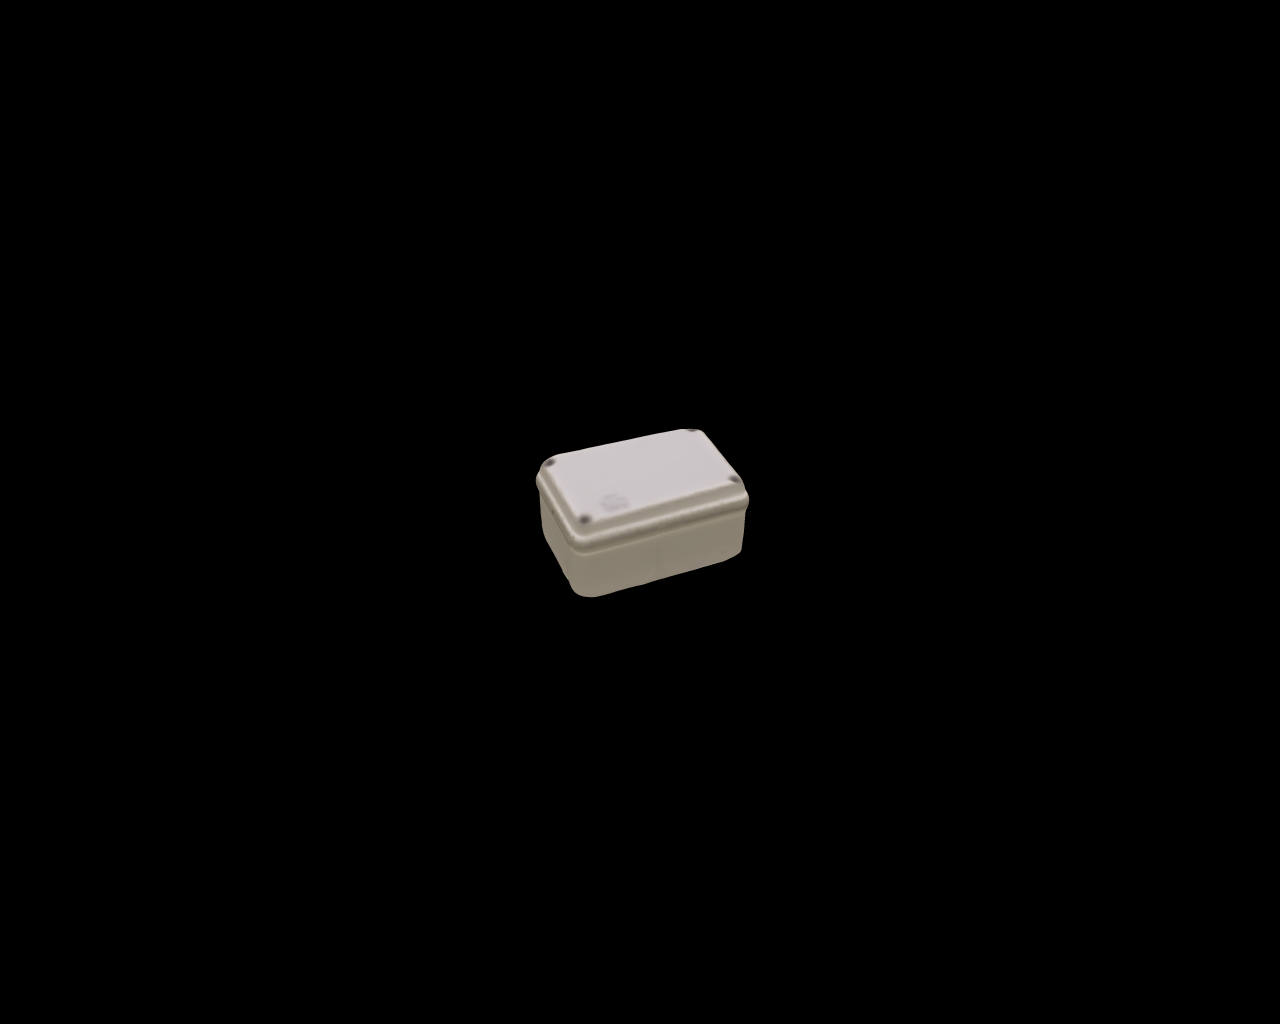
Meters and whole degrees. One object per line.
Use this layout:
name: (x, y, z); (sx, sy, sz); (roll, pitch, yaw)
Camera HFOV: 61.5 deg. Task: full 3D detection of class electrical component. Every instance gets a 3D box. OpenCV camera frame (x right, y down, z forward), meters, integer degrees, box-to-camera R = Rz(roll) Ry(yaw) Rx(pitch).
electrical component: (0.001, -0.003, 0.650); (0.113, 0.057, 0.078); (-14, 40, -17)
